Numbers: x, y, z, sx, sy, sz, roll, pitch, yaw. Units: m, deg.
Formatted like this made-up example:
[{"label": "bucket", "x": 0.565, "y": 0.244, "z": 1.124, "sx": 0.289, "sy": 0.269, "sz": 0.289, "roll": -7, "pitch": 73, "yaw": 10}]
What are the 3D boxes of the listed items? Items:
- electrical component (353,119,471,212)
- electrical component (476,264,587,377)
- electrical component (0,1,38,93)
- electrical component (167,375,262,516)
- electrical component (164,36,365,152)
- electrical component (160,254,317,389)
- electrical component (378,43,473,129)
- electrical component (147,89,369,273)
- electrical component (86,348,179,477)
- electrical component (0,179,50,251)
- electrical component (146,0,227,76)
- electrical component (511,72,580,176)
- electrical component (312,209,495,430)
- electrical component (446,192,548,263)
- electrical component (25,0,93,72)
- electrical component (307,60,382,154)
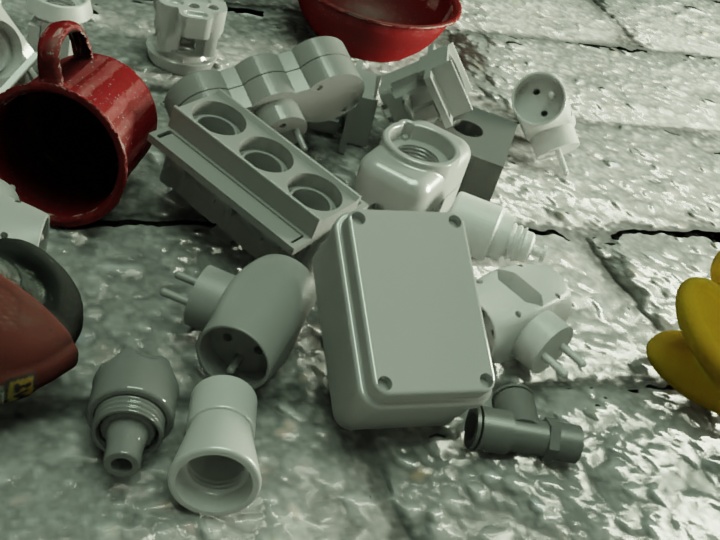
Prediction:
[{"label": "electrical component", "x": 0.036, "y": -0.065, "z": 0.759, "sx": 0.054, "sy": 0.059, "sz": 0.095, "roll": 29, "pitch": 37, "yaw": 15}, {"label": "electrical component", "x": 0.105, "y": 0.037, "z": 0.666, "sx": 0.077, "sy": 0.043, "sz": 0.079, "roll": -20, "pitch": 50, "yaw": -41}, {"label": "electrical component", "x": -0.261, "y": -0.106, "z": 0.650, "sx": 0.063, "sy": 0.078, "sz": 0.121, "roll": 5, "pitch": 50, "yaw": 34}, {"label": "electrical component", "x": -0.070, "y": 0.083, "z": 0.533, "sx": 0.044, "sy": 0.044, "sz": 0.065, "roll": 11, "pitch": 31, "yaw": -9}, {"label": "electrical component", "x": -0.061, "y": -0.109, "z": 0.759, "sx": 0.138, "sy": 0.052, "sz": 0.073, "roll": -19, "pitch": 65, "yaw": -13}, {"label": "electrical component", "x": -0.074, "y": 0.022, "z": 0.610, "sx": 0.079, "sy": 0.043, "sz": 0.077, "roll": 22, "pitch": 36, "yaw": 6}, {"label": "electrical component", "x": 0.049, "y": -0.136, "z": 0.817, "sx": 0.064, "sy": 0.042, "sz": 0.081, "roll": -19, "pitch": 24, "yaw": 16}, {"label": "electrical component", "x": -0.068, "y": -0.051, "z": 0.684, "sx": 0.121, "sy": 0.063, "sz": 0.079, "roll": 38, "pitch": 40, "yaw": 16}, {"label": "electrical component", "x": -0.112, "y": 0.072, "z": 0.526, "sx": 0.043, "sy": 0.043, "sz": 0.062, "roll": 11, "pitch": 37, "yaw": -10}, {"label": "electrical component", "x": -0.217, "y": -0.028, "z": 0.614, "sx": 0.077, "sy": 0.043, "sz": 0.079, "roll": 11, "pitch": 36, "yaw": -10}, {"label": "electrical component", "x": -0.139, "y": -0.192, "z": 0.855, "sx": 0.058, "sy": 0.057, "sz": 0.078, "roll": 3, "pitch": 38, "yaw": -20}, {"label": "electrical component", "x": 0.156, "y": -0.115, "z": 0.879, "sx": 0.077, "sy": 0.043, "sz": 0.079, "roll": 15, "pitch": 56, "yaw": -74}, {"label": "electrical component", "x": 0.023, "y": 0.027, "z": 0.596, "sx": 0.078, "sy": 0.057, "sz": 0.113, "roll": 1, "pitch": 66, "yaw": -22}, {"label": "electrical component", "x": 0.092, "y": -0.025, "z": 0.746, "sx": 0.078, "sy": 0.040, "sz": 0.040, "roll": 22, "pitch": 36, "yaw": 5}, {"label": "electrical component", "x": -0.226, "y": -0.180, "z": 0.803, "sx": 0.048, "sy": 0.055, "sz": 0.066, "roll": 14, "pitch": 36, "yaw": -5}, {"label": "electrical component", "x": -0.019, "y": -0.131, "z": 0.839, "sx": 0.064, "sy": 0.042, "sz": 0.081, "roll": 13, "pitch": 35, "yaw": -4}]
